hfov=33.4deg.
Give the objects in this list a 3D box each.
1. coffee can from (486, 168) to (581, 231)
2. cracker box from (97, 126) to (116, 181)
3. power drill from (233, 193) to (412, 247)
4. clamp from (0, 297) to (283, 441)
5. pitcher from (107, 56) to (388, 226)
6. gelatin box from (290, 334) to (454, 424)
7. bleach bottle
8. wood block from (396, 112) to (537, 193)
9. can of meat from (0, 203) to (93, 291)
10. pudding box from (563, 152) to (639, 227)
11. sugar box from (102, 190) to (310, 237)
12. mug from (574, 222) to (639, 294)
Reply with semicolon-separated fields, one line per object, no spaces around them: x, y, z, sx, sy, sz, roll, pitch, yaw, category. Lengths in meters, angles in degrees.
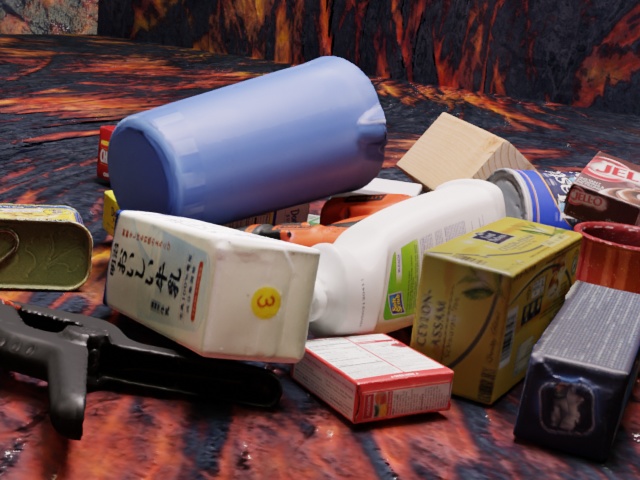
0.241;-0.018;1.067;0.140;0.103;0.103;1;15;-19;coffee can
-0.133;-0.094;1.281;0.213;0.072;0.164;-7;19;-44;cracker box
-0.006;0.001;0.953;0.185;0.057;0.187;2;13;30;power drill
-0.138;0.075;0.673;0.164;0.036;0.210;4;9;-43;clamp
-0.072;-0.081;0.968;0.242;0.149;0.145;-20;65;-40;pitcher
0.032;0.089;0.701;0.073;0.030;0.089;-3;14;-29;gelatin box
0.056;0.016;0.810;0.068;0.102;0.250;3;10;37;bleach bottle
0.173;-0.071;1.215;0.090;0.091;0.206;42;3;-19;wood block
-0.242;0.003;0.881;0.102;0.057;0.084;2;12;-16;can of meat
0.290;-0.035;0.976;0.114;0.039;0.089;24;34;19;pudding box
-0.107;-0.024;1.018;0.175;0.048;0.093;-14;33;-36;sugar box
0.247;0.032;0.912;0.093;0.081;0.117;-6;19;-41;mug
